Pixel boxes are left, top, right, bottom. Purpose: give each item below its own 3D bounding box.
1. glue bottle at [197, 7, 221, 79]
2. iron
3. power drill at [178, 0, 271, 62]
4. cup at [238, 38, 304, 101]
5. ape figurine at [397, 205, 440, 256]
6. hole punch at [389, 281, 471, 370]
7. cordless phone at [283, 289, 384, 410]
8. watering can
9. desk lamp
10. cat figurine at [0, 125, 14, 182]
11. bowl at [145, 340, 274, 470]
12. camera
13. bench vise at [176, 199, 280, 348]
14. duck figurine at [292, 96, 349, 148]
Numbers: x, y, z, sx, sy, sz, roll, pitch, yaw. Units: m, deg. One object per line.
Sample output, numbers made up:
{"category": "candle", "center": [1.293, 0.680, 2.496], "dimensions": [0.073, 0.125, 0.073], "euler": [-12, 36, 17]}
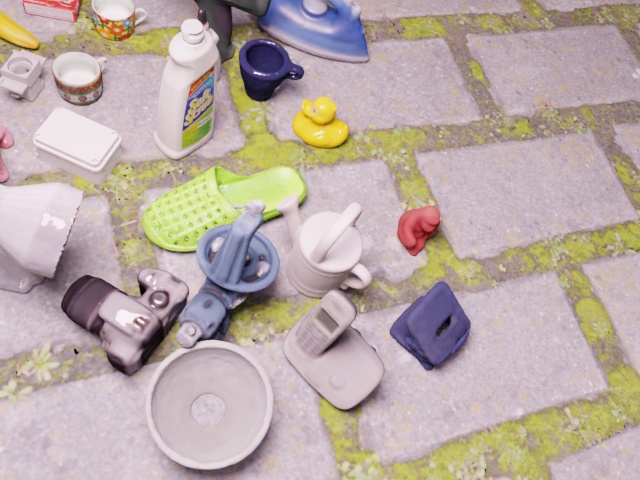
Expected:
{"category": "glue bottle", "center": [-0.203, -0.327, 0.976], "dimensions": [0.078, 0.173, 0.037], "euler": [-34, 77, -26]}
{"category": "iron", "center": [-0.003, -0.450, 1.107], "dimensions": [0.258, 0.141, 0.119], "euler": [24, 61, -2]}
{"category": "power drill", "center": [-0.204, -0.416, 0.999], "dimensions": [0.230, 0.208, 0.075], "euler": [13, 62, -8]}
{"category": "cup", "center": [-0.092, -0.296, 1.035], "dimensions": [0.118, 0.095, 0.091], "euler": [12, 62, -8]}
{"category": "ape figurine", "center": [0.174, -0.027, 0.975], "dimensions": [0.078, 0.092, 0.076], "euler": [-11, 68, -19]}
{"category": "hole punch", "center": [0.183, 0.134, 0.899], "dimensions": [0.101, 0.091, 0.109], "euler": [44, 62, 9]}
{"category": "cordless phone", "center": [0.031, 0.149, 0.798], "dimensions": [0.147, 0.185, 0.094], "euler": [42, 62, 8]}
{"category": "watering can", "center": [0.007, 0.005, 0.857], "dimensions": [0.173, 0.194, 0.101], "euler": [22, 61, -3]}
{"category": "desk lamp", "center": [-0.407, -0.009, 0.744], "dimensions": [0.203, 0.213, 0.118], "euler": [12, 62, -8]}
{"category": "cat figurine", "center": [-0.499, -0.140, 0.838], "dimensions": [0.067, 0.117, 0.127], "euler": [-4, 66, -16]}
{"category": "bowl", "center": [-0.149, 0.226, 0.776], "dimensions": [0.167, 0.074, 0.167], "euler": [6, 63, -12]}
{"category": "camera", "center": [-0.274, 0.090, 0.794], "dimensions": [0.137, 0.100, 0.143], "euler": [31, 61, 2]}
{"category": "bench vise", "center": [-0.118, 0.049, 0.788], "dimensions": [0.121, 0.219, 0.207], "euler": [14, 62, -8]}
{"category": "duck figurine", "center": [0.007, -0.218, 1.028], "dimensions": [0.104, 0.086, 0.077], "euler": [18, 61, -5]}
